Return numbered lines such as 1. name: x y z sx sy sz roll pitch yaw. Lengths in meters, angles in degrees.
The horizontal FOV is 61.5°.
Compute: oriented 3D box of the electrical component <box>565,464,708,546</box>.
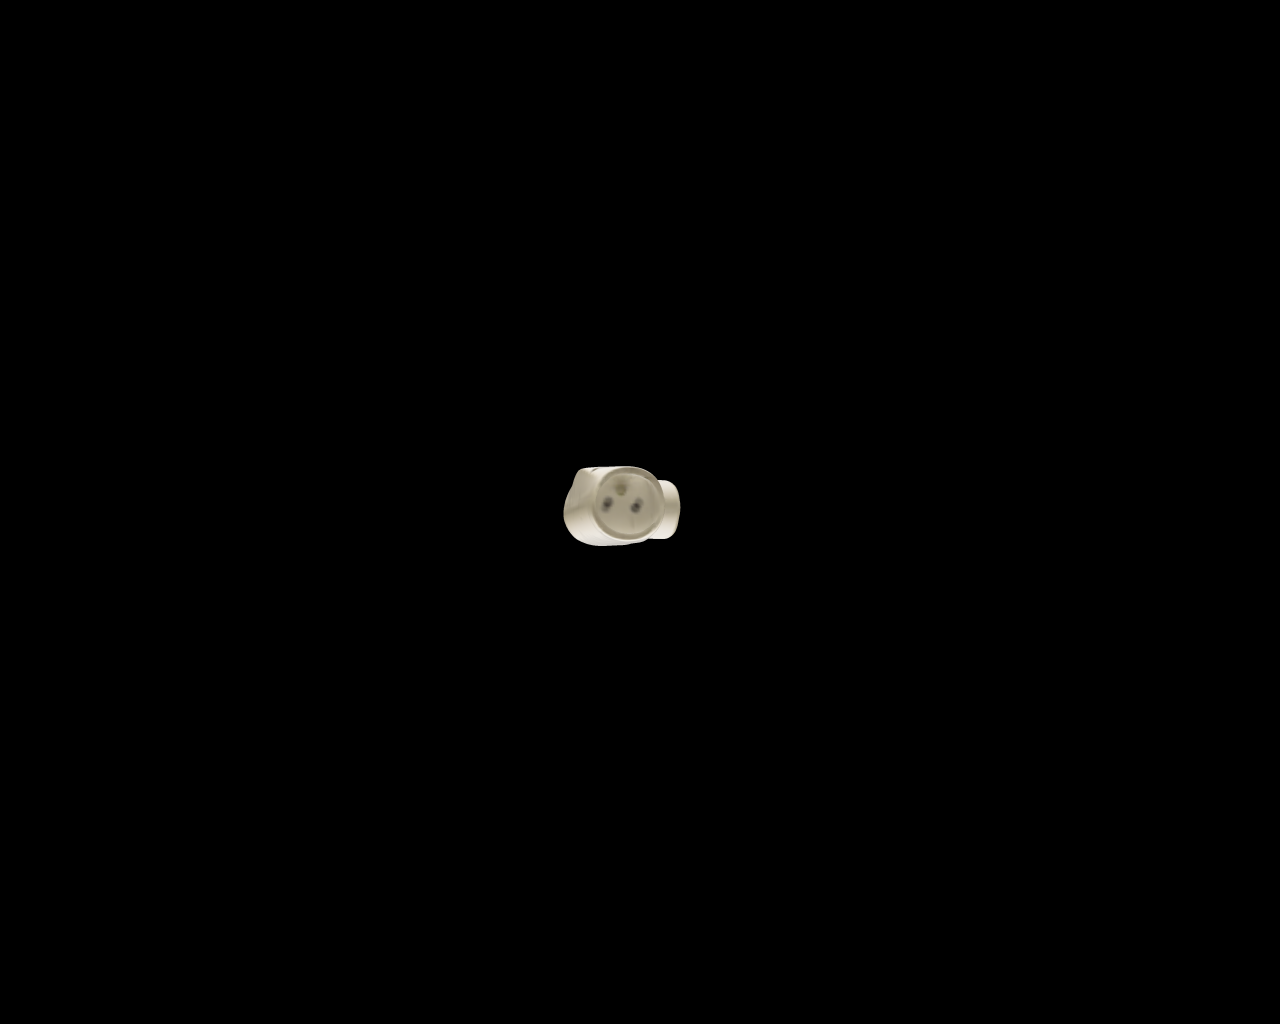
1. electrical component: 0.001 -0.003 0.650 0.079 0.043 0.077 1 -5 -15
